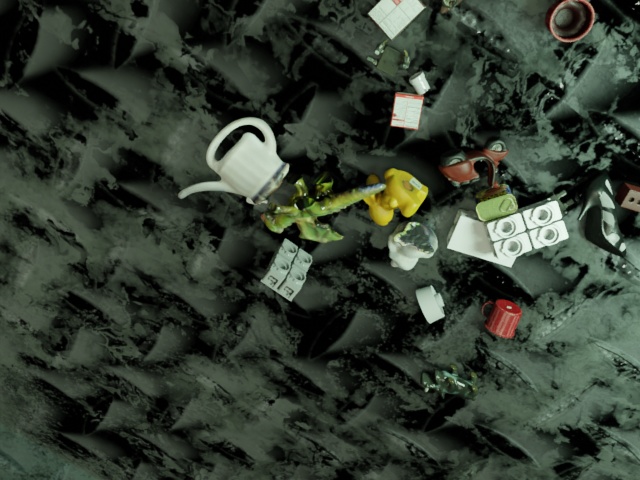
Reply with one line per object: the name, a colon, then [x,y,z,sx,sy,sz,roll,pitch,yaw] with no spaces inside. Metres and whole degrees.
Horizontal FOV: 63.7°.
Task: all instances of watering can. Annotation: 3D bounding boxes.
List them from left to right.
watering can: [-0.236,-0.187,1.468,0.223,0.106,0.343,40,113,-11]

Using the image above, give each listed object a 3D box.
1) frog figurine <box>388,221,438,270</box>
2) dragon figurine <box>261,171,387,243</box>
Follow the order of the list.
frog figurine: [0.265,0.020,1.498,0.137,0.125,0.156,4,154,0]
dragon figurine: [0.004,-0.074,1.476,0.410,0.125,0.238,1,148,19]
